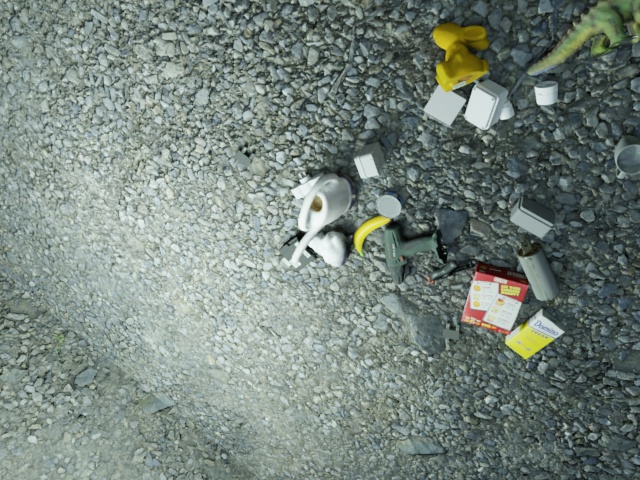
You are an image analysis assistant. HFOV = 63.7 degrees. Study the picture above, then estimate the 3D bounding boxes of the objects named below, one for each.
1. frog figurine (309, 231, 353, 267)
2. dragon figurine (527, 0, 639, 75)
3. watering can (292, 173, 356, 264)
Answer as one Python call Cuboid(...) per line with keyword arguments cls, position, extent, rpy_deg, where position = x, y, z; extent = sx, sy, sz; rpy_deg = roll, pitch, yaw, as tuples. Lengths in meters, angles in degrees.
Cuboid(cls="frog figurine", position=(0.028, 0.024, 1.811), extent=(0.159, 0.125, 0.134), rpy_deg=(11, 143, 5))
Cuboid(cls="dragon figurine", position=(0.671, -0.565, 1.206), extent=(0.408, 0.123, 0.242), rpy_deg=(-14, 95, 28))
Cuboid(cls="watering can", position=(0.005, -0.085, 1.697), extent=(0.105, 0.227, 0.339), rpy_deg=(38, 133, 24))
